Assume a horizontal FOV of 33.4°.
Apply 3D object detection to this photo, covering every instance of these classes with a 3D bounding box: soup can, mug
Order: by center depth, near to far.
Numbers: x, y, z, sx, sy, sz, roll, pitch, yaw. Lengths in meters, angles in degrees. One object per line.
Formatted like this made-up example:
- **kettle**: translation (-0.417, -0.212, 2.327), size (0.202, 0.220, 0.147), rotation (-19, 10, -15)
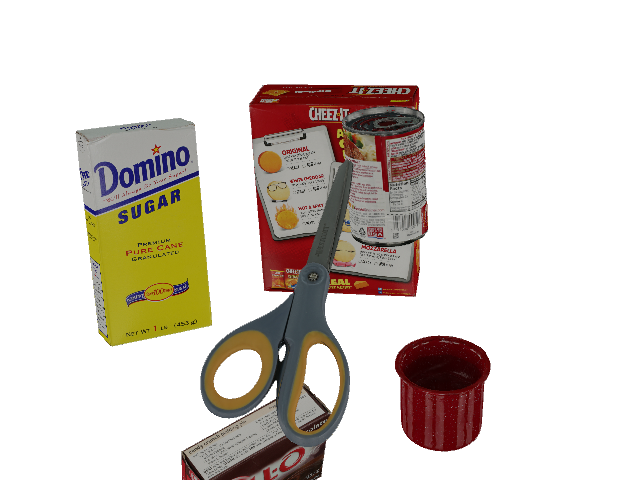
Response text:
- **soup can**: translation (0.055, -0.053, 0.890), size (0.068, 0.102, 0.068), rotation (-4, 24, 2)
- **mug**: translation (0.128, 0.149, 1.069), size (0.093, 0.081, 0.117), rotation (22, 39, 34)

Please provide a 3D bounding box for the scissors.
- **scissors**: translation (-0.023, 0.032, 0.652), size (0.096, 0.201, 0.016), rotation (-4, -36, 3)

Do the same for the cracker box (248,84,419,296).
- **cracker box**: translation (0.020, -0.051, 1.096), size (0.164, 0.214, 0.072), rotation (2, 28, 9)

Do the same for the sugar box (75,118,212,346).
- **sugar box**: translation (-0.145, -0.008, 0.887), size (0.093, 0.176, 0.048), rotation (-11, 19, -24)

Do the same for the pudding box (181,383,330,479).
- **pudding box**: translation (-0.049, 0.167, 0.798), size (0.113, 0.090, 0.039), rotation (-28, 56, -28)
